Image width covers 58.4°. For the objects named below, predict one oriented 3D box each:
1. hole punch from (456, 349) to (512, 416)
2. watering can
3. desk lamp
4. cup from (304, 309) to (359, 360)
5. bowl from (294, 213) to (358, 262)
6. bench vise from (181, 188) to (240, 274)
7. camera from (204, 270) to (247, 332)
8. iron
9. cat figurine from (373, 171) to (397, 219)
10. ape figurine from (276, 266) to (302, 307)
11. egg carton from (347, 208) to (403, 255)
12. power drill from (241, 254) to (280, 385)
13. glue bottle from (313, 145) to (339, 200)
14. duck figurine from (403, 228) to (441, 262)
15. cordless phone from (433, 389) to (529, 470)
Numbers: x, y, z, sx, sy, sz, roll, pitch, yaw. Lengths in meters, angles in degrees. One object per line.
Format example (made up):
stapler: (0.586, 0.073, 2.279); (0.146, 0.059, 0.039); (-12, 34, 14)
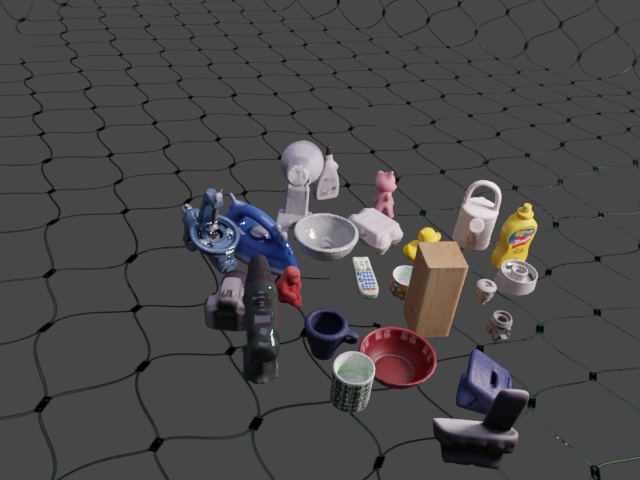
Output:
hole punch: (0.335, 0.287, 1.150); (0.101, 0.091, 0.109); (16, 38, 13)
watering can: (0.429, -0.069, 1.543); (0.101, 0.194, 0.172); (2, 37, -5)
desk lamp: (-0.058, -0.140, 1.553); (0.118, 0.214, 0.203); (6, 37, 1)
cup: (0.023, 0.210, 1.205); (0.117, 0.095, 0.092); (17, 39, 14)
bowl: (0.014, 0.005, 1.488); (0.167, 0.075, 0.167); (4, 37, -3)
bench vise: (-0.284, -0.043, 1.390); (0.206, 0.220, 0.122); (24, 41, 22)
camera: (-0.178, 0.125, 1.283); (0.143, 0.101, 0.136); (4, 37, -2)
iron: (-0.145, -0.015, 1.438); (0.257, 0.141, 0.119); (28, 43, 27)
cat figurine: (0.191, -0.144, 1.673); (0.067, 0.118, 0.128); (6, 37, 0)
ape figurine: (-0.069, 0.102, 1.336); (0.076, 0.092, 0.078); (21, 40, 19)
egg carton: (0.144, -0.026, 1.551); (0.107, 0.069, 0.149); (-28, 49, -36)
power drill: (-0.120, 0.173, 1.140); (0.076, 0.208, 0.229); (-2, 38, -10)
glue bottle: (0.021, -0.199, 1.675); (0.078, 0.173, 0.037); (-10, 40, -20)
duck figurine: (0.272, 0.008, 1.511); (0.105, 0.086, 0.077); (-9, 40, -18)
cordless phone: (0.287, 0.318, 1.025); (0.147, 0.185, 0.094); (4, 37, -3)
